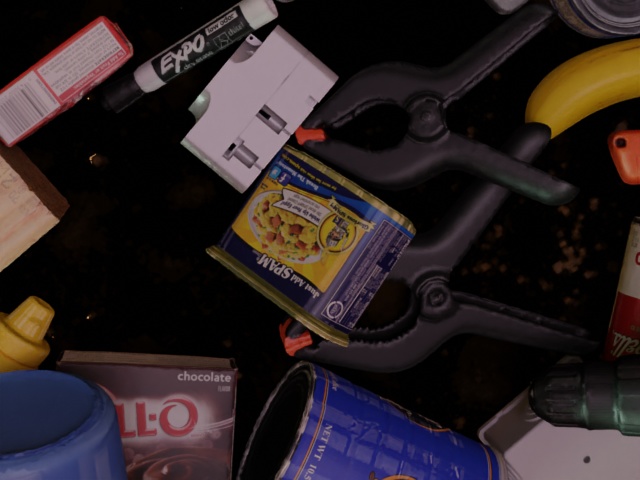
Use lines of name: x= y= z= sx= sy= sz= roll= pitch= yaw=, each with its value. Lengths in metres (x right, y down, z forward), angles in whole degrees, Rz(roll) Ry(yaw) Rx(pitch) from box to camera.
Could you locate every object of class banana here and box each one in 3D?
banana: x=0.215 y=-0.101 z=0.695 sx=0.197 sy=0.037 sz=0.069 roll=-13 pitch=130 yaw=-4

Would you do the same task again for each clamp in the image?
clamp: x=0.074 y=-0.064 z=0.646 sx=0.171 sy=0.039 sz=0.120 roll=-16 pitch=79 yaw=13
clamp: x=0.079 y=0.038 z=0.690 sx=0.210 sy=0.036 sz=0.164 roll=-26 pitch=109 yaw=-1

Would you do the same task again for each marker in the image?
marker: x=-0.080 y=-0.109 z=0.630 sx=0.121 sy=0.020 sz=0.020 roll=-28 pitch=103 yaw=17

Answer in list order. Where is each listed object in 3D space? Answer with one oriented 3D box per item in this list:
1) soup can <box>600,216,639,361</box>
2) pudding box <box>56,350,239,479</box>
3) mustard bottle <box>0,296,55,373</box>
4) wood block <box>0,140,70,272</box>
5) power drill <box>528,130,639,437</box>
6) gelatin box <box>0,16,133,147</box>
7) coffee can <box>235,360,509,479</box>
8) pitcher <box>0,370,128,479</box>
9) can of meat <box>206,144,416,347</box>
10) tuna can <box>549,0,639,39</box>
soup can: x=0.228 y=0.041 z=0.700 sx=0.068 sy=0.068 sz=0.102 roll=9 pitch=97 yaw=-11
pudding box: x=-0.110 y=0.118 z=0.669 sx=0.113 sy=0.039 sz=0.090 roll=3 pitch=99 yaw=-10
mustard bottle: x=-0.222 y=0.114 z=0.638 sx=0.096 sy=0.058 sz=0.191 roll=36 pitch=90 yaw=-28
wood block: x=-0.251 y=0.018 z=0.604 sx=0.206 sy=0.091 sz=0.090 roll=-41 pitch=103 yaw=-1
power drill: x=0.215 y=0.026 z=0.639 sx=0.185 sy=0.057 sz=0.188 roll=-3 pitch=94 yaw=17
gelatin box: x=-0.148 y=-0.091 z=0.613 sx=0.089 sy=0.073 sz=0.030 roll=-38 pitch=103 yaw=-3
coffee can: x=0.031 y=0.150 z=0.666 sx=0.140 sy=0.103 sz=0.103 roll=27 pitch=93 yaw=-12
pitcher: x=-0.148 y=0.201 z=0.603 sx=0.148 sy=0.145 sz=0.243 roll=-21 pitch=120 yaw=-41
can of meat: x=-0.004 y=0.001 z=0.641 sx=0.102 sy=0.057 sz=0.084 roll=34 pitch=91 yaw=29
tuna can: x=0.189 y=-0.172 z=0.678 sx=0.086 sy=0.034 sz=0.086 roll=-1 pitch=99 yaw=-9
